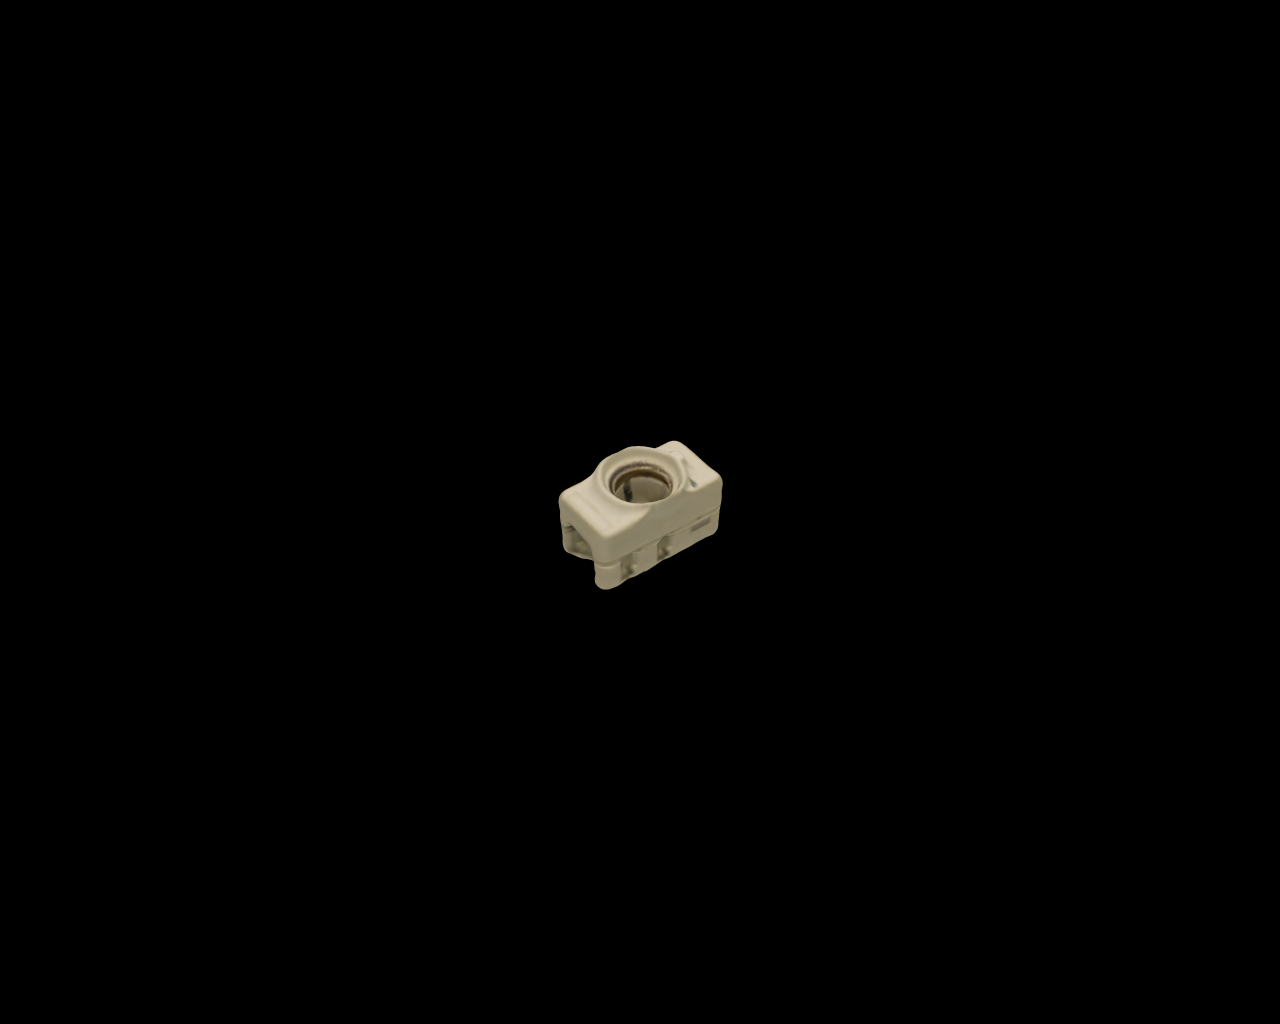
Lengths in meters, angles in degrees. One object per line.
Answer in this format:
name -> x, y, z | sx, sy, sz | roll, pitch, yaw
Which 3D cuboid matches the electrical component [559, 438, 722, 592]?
electrical component -> 0.001, -0.003, 0.650 | 0.090, 0.055, 0.050 | -27, 50, -25
